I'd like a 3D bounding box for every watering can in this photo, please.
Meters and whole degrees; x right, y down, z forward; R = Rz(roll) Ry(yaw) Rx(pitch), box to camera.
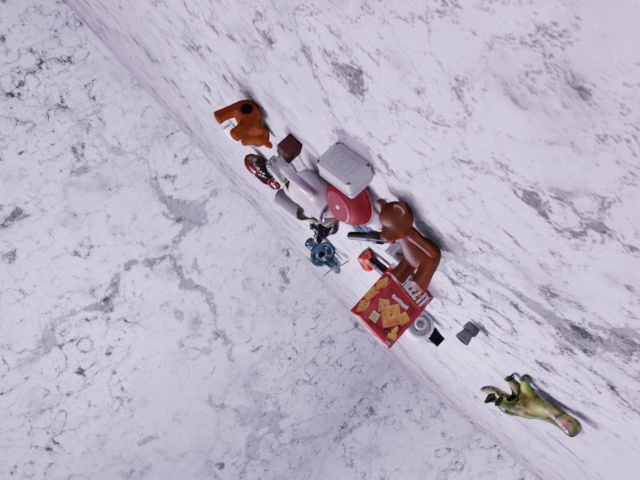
[{"bbox_3d":[-0.012,-0.134,1.554,0.226,0.104,0.346,42,-176,13],"label":"watering can"}]

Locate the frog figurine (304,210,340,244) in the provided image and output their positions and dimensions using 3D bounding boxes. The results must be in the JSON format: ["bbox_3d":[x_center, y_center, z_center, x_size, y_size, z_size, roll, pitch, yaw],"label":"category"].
[{"bbox_3d":[0.005,-0.088,1.752,0.135,0.121,0.163,41,-150,-32],"label":"frog figurine"}]

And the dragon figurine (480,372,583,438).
[{"bbox_3d":[0.624,0.502,1.499,0.244,0.123,0.405,36,171,10],"label":"dragon figurine"}]
